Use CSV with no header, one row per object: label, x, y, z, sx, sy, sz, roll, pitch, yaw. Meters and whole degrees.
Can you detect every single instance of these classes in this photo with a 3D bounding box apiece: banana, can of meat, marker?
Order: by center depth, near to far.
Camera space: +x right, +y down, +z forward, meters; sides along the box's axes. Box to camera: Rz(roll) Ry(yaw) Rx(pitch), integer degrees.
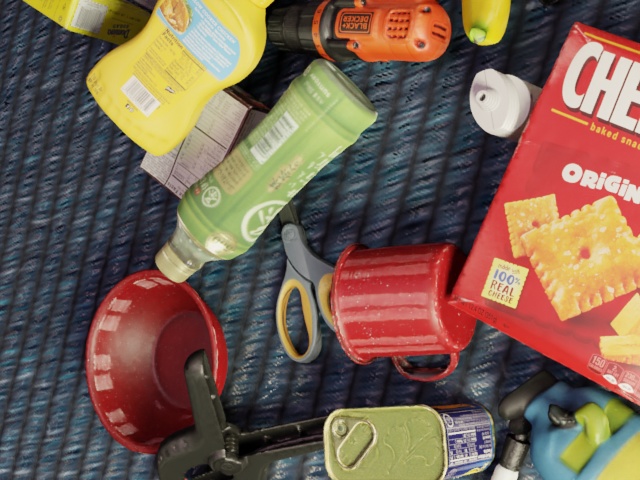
marker,0.126,0.195,0.778,0.020,0.020,0.121,25,100,35
can of meat,0.067,0.149,0.784,0.102,0.083,0.057,-9,81,35
banana,0.124,-0.223,0.789,0.037,0.069,0.198,1,75,2

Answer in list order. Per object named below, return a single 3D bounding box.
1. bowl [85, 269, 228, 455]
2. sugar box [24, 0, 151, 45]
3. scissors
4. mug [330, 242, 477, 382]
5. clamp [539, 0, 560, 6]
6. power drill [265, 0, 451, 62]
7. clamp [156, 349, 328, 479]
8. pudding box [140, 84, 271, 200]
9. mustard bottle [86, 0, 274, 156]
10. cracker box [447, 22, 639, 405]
bowl,-0.135,0.107,0.952,0.162,0.055,0.162,-4,84,36
sugar box,-0.258,-0.247,1.050,0.176,0.093,0.048,32,103,34
scissors,-0.006,0.001,0.893,0.096,0.016,0.202,-7,81,34
mug,0.069,0.056,0.797,0.082,0.093,0.117,-6,113,30
clamp,0.207,-0.242,0.746,0.120,0.039,0.171,-1,78,39
power drill,0.037,-0.236,0.858,0.185,0.057,0.188,13,95,41
clamp,-0.080,0.164,0.868,0.210,0.164,0.036,-40,33,36
pudding box,-0.102,-0.089,0.957,0.090,0.039,0.114,38,109,30
mustard bottle,-0.103,-0.165,0.896,0.192,0.058,0.096,-42,93,21
cracker box,0.203,-0.016,0.709,0.164,0.072,0.214,29,102,33
